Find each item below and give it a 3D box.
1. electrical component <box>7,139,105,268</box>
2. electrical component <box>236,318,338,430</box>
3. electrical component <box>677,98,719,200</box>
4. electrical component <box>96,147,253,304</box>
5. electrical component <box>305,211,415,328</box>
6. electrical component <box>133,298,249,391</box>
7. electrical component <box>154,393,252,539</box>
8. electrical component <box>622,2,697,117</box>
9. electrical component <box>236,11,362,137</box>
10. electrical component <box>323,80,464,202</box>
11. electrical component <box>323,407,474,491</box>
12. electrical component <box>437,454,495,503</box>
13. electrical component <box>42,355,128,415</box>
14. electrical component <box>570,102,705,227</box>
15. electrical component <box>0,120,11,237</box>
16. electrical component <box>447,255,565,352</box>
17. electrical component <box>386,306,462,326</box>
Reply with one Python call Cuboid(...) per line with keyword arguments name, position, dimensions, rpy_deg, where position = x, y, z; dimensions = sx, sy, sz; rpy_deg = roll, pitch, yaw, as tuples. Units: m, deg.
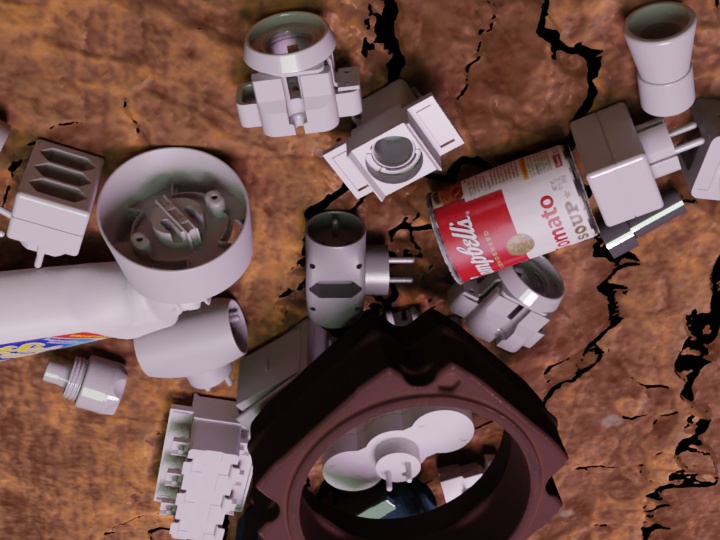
Cuboid(name="electrical component", position=(-0.210, -0.035, 0.730), dimensions=(0.047, 0.065, 0.076), rpy_deg=(17, 128, -15))
Cuboid(name="electrical component", position=(-0.048, 0.084, 0.838), dimensions=(0.096, 0.061, 0.061), rpy_deg=(-36, 122, 25))
Cuboid(name="electrical component", position=(0.266, -0.075, 0.718), dimensions=(0.089, 0.055, 0.050), rpy_deg=(5, 130, -6))
Cuboid(name="electrical component", position=(-0.121, -0.028, 0.722), dimensions=(0.099, 0.099, 0.064), rpy_deg=(-6, 137, 3))
Cuboid(name="electrical component", position=(0.000, 0.000, 0.781), dimensions=(0.079, 0.043, 0.077), rpy_deg=(0, 130, -2))
Cuboid(name="electrical component", position=(-0.123, 0.064, 0.831), dimensions=(0.077, 0.044, 0.079), rpy_deg=(-14, 129, 10))
Cuboid(name="electrical component", position=(-0.129, 0.171, 0.908), dimensions=(0.079, 0.063, 0.121), rpy_deg=(10, 129, -10))
Cuboid(name="electrical component", position=(0.192, -0.130, 0.680), dimensions=(0.044, 0.044, 0.065), rpy_deg=(-14, 134, 10))
Cuboid(name="electrical component", position=(-0.041, -0.123, 0.668), dimensions=(0.078, 0.058, 0.057), rpy_deg=(-6, 133, 4))
Cuboid(name="electrical component", position=(0.021, -0.087, 0.696), dimensions=(0.081, 0.063, 0.042), rpy_deg=(-26, 127, 19))
Cuboid(name="electrical component", position=(0.030, 0.149, 0.887), dimensions=(0.138, 0.073, 0.052), rpy_deg=(-27, 126, 20))
Cuboid(name="electrical component", position=(0.100, 0.188, 0.936), dimensions=(0.055, 0.066, 0.048), rpy_deg=(-16, 94, 1))
Cuboid(name="electrical component", position=(-0.218, 0.087, 0.848), dimensions=(0.062, 0.043, 0.043), rpy_deg=(19, 127, -15))
Cuboid(name="electrical component", position=(0.186, -0.077, 0.707), dimensions=(0.077, 0.065, 0.047), rpy_deg=(-21, 128, 15))
Cuboid(name="electrical component", position=(-0.271, -0.047, 0.728), dimensions=(0.074, 0.052, 0.138), rpy_deg=(31, 123, -24))
Cuboid(name="electrical component", position=(0.113, 0.019, 0.792), dimensions=(0.078, 0.058, 0.057), rpy_deg=(25, 128, -21))
Cuboid(name="electrical component", position=(0.038, 0.057, 0.827), dimensions=(0.083, 0.047, 0.075), rpy_deg=(-10, 131, 6))
